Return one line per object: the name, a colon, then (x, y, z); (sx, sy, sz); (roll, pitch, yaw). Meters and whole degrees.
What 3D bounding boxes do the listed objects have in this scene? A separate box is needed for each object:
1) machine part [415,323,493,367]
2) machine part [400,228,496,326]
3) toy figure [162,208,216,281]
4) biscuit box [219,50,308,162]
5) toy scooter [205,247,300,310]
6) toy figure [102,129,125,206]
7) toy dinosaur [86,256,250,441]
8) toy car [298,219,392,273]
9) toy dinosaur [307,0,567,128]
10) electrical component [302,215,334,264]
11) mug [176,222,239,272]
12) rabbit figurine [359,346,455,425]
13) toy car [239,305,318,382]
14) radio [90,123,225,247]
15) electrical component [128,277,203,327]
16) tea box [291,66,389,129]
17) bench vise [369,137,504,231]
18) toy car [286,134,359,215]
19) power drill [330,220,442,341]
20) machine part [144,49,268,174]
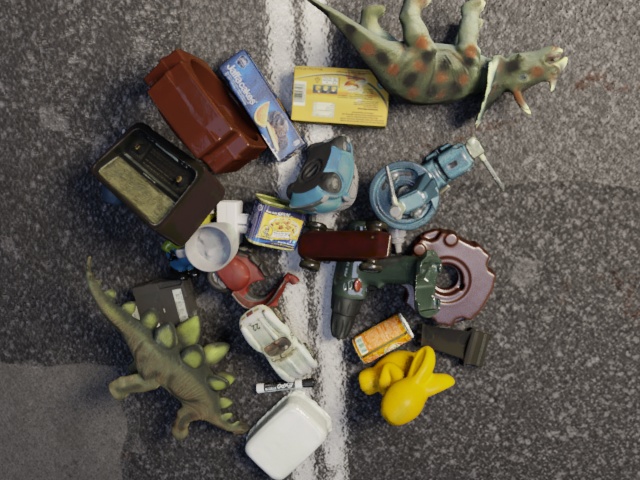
machine part: (0.247, 0.192, 1.009); (0.139, 0.039, 0.084); (16, 105, 3)
machine part: (0.230, 0.069, 0.984); (0.179, 0.056, 0.179); (1, 99, 6)
toy figure: (-0.251, -0.019, 1.014); (0.089, 0.082, 0.180); (14, 99, 2)
biscuit box: (-0.101, -0.241, 0.975); (0.059, 0.063, 0.202); (-33, 94, 9)
toy scooter: (-0.120, 0.079, 1.016); (0.135, 0.075, 0.183); (-37, 98, 12)
toy figure: (-0.373, -0.144, 1.025); (0.064, 0.058, 0.154); (15, 99, -22)
toy dinosaur: (-0.286, 0.225, 1.004); (0.198, 0.105, 0.471); (-38, 113, 15)
toy car: (0.042, 0.012, 0.935); (0.202, 0.053, 0.089); (-1, 72, 40)
toy dinosaur: (0.177, -0.283, 0.870); (0.405, 0.131, 0.192); (-1, 90, -9)
electrical component: (-0.002, -0.003, 1.018); (0.063, 0.021, 0.094); (5, 98, 6)
mug: (-0.192, 0.010, 0.949); (0.110, 0.107, 0.080); (-18, 97, 10)
rabbit figurine: (0.158, 0.271, 0.964); (0.162, 0.173, 0.122); (-34, 89, 14)
toy car: (-0.076, 0.198, 1.007); (0.073, 0.056, 0.201); (-33, 122, 4)
radio: (-0.278, -0.101, 0.919); (0.230, 0.073, 0.131); (36, 81, 31)
electrical component: (-0.309, 0.133, 1.056); (0.134, 0.058, 0.114); (-10, 95, 8)
tea box: (0.038, -0.252, 0.954); (0.170, 0.068, 0.098); (7, 99, 4)
bench vise: (0.170, -0.086, 0.887); (0.224, 0.240, 0.128); (-19, 99, 25)
toy car: (0.018, -0.103, 0.959); (0.109, 0.161, 0.102); (-9, 140, 41)
power drill: (0.111, 0.083, 0.957); (0.208, 0.086, 0.231); (7, 93, 46)
machine part: (-0.191, -0.213, 0.919); (0.087, 0.201, 0.201); (-38, 93, 12)
